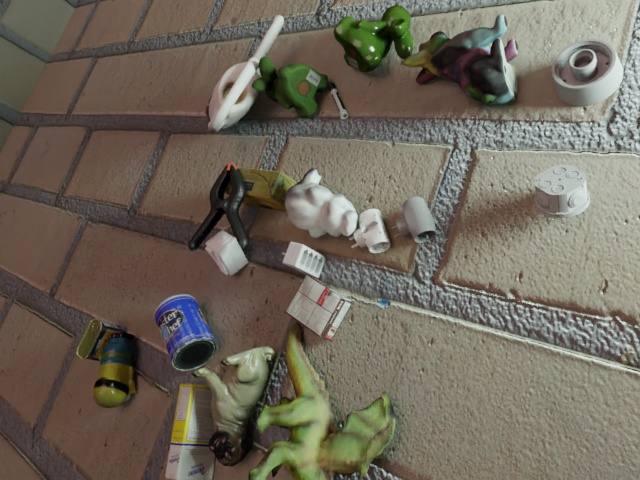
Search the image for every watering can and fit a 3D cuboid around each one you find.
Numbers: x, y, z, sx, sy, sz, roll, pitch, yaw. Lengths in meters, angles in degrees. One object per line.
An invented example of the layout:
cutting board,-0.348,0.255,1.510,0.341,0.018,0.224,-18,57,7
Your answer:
watering can,-0.201,-0.415,1.351,0.103,0.352,0.223,32,-19,-16

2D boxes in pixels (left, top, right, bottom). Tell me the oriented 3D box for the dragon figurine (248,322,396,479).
dragon figurine,0.016,0.315,0.885,0.242,0.420,0.120,-8,-40,22

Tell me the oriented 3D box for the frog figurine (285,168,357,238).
frog figurine,0.003,-0.053,1.053,0.123,0.134,0.162,-17,52,-24
